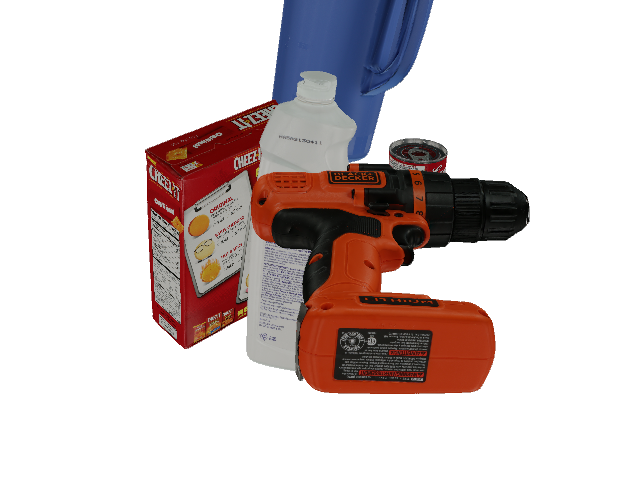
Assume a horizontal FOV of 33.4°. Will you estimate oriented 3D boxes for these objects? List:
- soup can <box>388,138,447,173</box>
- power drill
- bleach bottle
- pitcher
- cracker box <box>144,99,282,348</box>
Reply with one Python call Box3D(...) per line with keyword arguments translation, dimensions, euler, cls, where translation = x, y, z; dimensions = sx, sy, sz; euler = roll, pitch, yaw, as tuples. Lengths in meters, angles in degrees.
Box3D(translation=(0.111, -0.060, 1.257), dimensions=(0.068, 0.102, 0.068), euler=(2, 27, -1), cls="soup can")
Box3D(translation=(0.051, 0.015, 0.643), dimensions=(0.184, 0.057, 0.187), euler=(-1, 30, -4), cls="power drill")
Box3D(translation=(-0.006, -0.014, 0.887), dimensions=(0.102, 0.251, 0.068), euler=(8, 23, 3), cls="bleach bottle")
Box3D(translation=(0.026, -0.202, 1.065), dimensions=(0.145, 0.243, 0.149), euler=(11, 19, -1), cls="pitcher")
Box3D(translation=(-0.093, -0.017, 1.081), dimensions=(0.163, 0.214, 0.072), euler=(-27, 47, -34), cls="cracker box")
